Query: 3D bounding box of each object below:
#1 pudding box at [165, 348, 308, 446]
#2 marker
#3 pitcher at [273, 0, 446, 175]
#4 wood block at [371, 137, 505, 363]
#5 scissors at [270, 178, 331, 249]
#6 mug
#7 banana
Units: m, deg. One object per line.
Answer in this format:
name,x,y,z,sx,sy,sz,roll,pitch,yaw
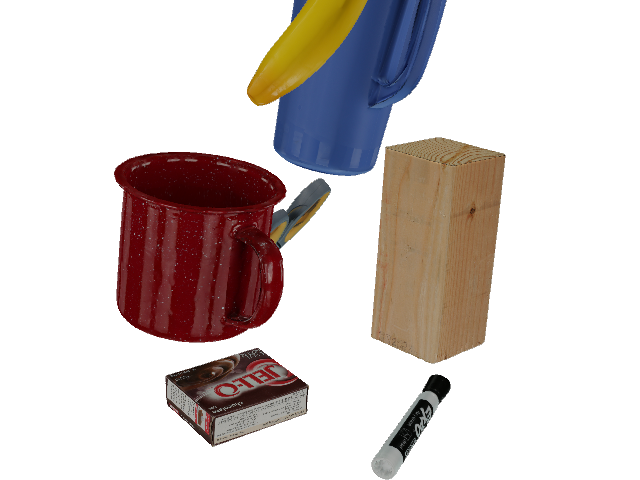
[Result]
pudding box,-0.082,0.151,1.043,0.113,0.039,0.090,-16,28,-34
marker,0.070,0.135,0.795,0.020,0.020,0.121,0,24,29
pitcher,0.034,-0.189,1.056,0.145,0.243,0.149,12,18,-1
wood block,0.119,0.008,1.095,0.090,0.206,0.090,-14,25,-43
scissors,-0.059,0.020,0.919,0.202,0.016,0.096,-49,-12,36
mug,-0.061,0.008,0.584,0.093,0.081,0.117,-14,30,-44
banana,0.005,-0.175,0.756,0.070,0.197,0.037,-10,-41,39
